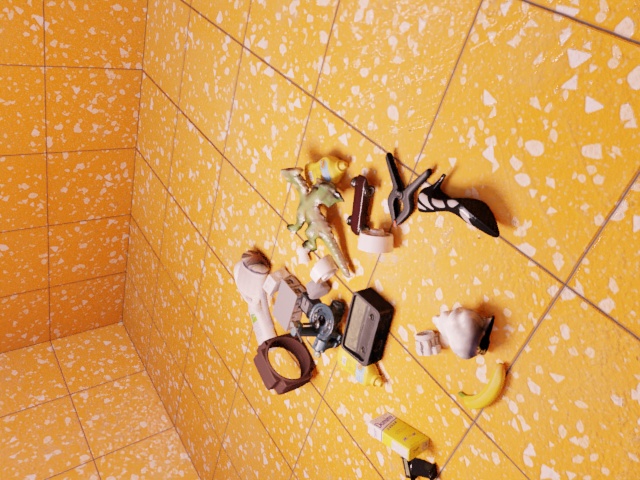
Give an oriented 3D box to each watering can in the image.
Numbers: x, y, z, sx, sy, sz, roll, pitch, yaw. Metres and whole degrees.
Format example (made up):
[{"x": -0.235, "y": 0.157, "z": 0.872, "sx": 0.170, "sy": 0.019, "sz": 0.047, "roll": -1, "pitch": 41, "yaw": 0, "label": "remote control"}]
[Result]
[{"x": -0.261, "y": 0.186, "z": 2.132, "sx": 0.353, "sy": 0.104, "sz": 0.220, "roll": 43, "pitch": 129, "yaw": 39, "label": "watering can"}]

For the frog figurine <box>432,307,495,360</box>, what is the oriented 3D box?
[{"x": 0.356, "y": 0.232, "z": 1.340, "sx": 0.160, "sy": 0.125, "sz": 0.134, "roll": 18, "pitch": 132, "yaw": 37, "label": "frog figurine"}]

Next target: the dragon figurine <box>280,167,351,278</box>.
[{"x": 0.005, "y": -0.086, "z": 1.700, "sx": 0.414, "sy": 0.124, "sz": 0.237, "roll": 46, "pitch": 140, "yaw": 18, "label": "dragon figurine"}]
